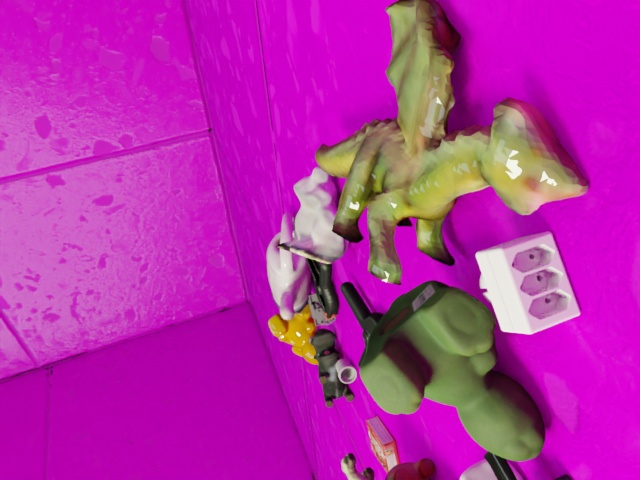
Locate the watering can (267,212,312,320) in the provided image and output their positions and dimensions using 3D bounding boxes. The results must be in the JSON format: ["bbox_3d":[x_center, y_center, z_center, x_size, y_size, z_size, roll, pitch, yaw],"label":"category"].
[{"bbox_3d":[-0.073,0.094,1.205,0.356,0.104,0.219,-92,-1,-46],"label":"watering can"}]

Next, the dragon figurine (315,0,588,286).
[{"bbox_3d":[0.080,-0.112,0.507,0.418,0.122,0.238,-127,42,-52],"label":"dragon figurine"}]

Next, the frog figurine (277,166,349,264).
[{"bbox_3d":[0.003,-0.045,0.888,0.137,0.122,0.160,165,125,-84],"label":"frog figurine"}]
